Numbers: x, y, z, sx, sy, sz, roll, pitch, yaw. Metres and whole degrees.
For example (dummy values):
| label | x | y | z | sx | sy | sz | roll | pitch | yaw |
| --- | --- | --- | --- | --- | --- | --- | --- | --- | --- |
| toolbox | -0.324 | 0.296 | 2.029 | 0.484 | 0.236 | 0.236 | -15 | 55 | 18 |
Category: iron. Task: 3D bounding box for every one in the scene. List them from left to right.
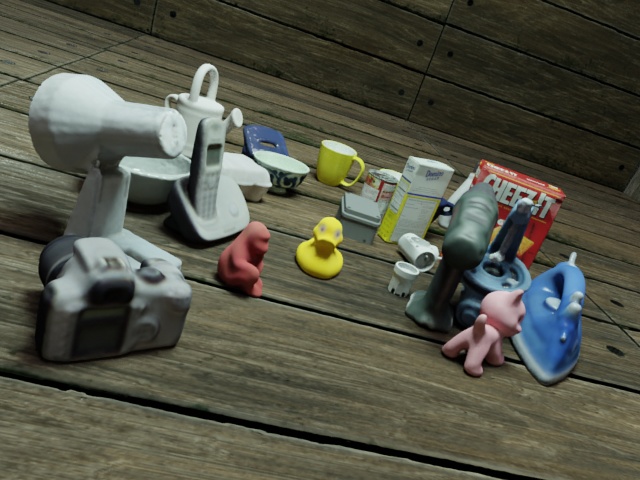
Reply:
| label | x | y | z | sx | sy | sz | roll | pitch | yaw |
| --- | --- | --- | --- | --- | --- | --- | --- | --- | --- |
| iron | 0.379 | 0.112 | 0.902 | 0.118 | 0.141 | 0.259 | 24 | 21 | 10 |

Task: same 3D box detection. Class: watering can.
| label | x | y | z | sx | sy | sz | roll | pitch | yaw |
| --- | --- | --- | --- | --- | --- | --- | --- | --- | --- |
| watering can | -0.249 | -0.276 | 1.223 | 0.173 | 0.194 | 0.101 | 16 | 21 | -9 |

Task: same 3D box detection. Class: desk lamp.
| label | x | y | z | sx | sy | sz | roll | pitch | yaw |
| --- | --- | --- | --- | --- | --- | --- | --- | --- | --- |
| desk lamp | -0.254 | -0.080 | 0.708 | 0.203 | 0.213 | 0.118 | 25 | 22 | 14 |

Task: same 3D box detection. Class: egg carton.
| label | x | y | z | sx | sy | sz | roll | pitch | yaw |
| --- | --- | --- | --- | --- | --- | --- | --- | --- | --- |
| egg carton | -0.171 | -0.121 | 1.085 | 0.151 | 0.069 | 0.107 | -2 | 30 | -44 |

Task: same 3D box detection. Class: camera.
| label | x | y | z | sx | sy | sz | roll | pitch | yaw |
| --- | --- | --- | --- | --- | --- | --- | --- | --- | --- |
| camera | -0.223 | 0.042 | 0.593 | 0.144 | 0.101 | 0.136 | 0 | 29 | -42 |

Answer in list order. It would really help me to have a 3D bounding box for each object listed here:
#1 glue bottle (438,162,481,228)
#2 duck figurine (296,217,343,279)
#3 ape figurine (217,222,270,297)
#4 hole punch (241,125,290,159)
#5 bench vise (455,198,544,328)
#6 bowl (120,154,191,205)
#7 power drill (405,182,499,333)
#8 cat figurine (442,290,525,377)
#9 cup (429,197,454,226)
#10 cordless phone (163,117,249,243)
| label | x | y | z | sx | sy | sz | roll | pitch | yaw |
| --- | --- | --- | --- | --- | --- | --- | --- | --- | --- |
| glue bottle | 0.347 | -0.104 | 1.362 | 0.078 | 0.173 | 0.037 | 14 | 21 | -14 |
| duck figurine | 0.008 | 0.003 | 0.917 | 0.077 | 0.086 | 0.104 | 19 | 21 | -3 |
| ape figurine | -0.095 | 0.019 | 0.776 | 0.076 | 0.092 | 0.078 | 25 | 22 | 14 |
| hole punch | -0.122 | -0.201 | 1.297 | 0.109 | 0.091 | 0.100 | 6 | 25 | -33 |
| bench vise | 0.286 | 0.019 | 0.940 | 0.121 | 0.220 | 0.207 | 20 | 21 | -1 |
| bowl | -0.288 | -0.102 | 0.928 | 0.167 | 0.075 | 0.167 | 17 | 21 | -7 |
| power drill | 0.206 | 0.024 | 0.871 | 0.075 | 0.208 | 0.230 | 23 | 21 | 9 |
| cat figurine | 0.242 | 0.116 | 0.803 | 0.067 | 0.118 | 0.128 | 34 | 25 | 33 |
| cup | 0.228 | -0.055 | 1.244 | 0.118 | 0.095 | 0.091 | 16 | 21 | -10 |
| cordless phone | -0.155 | -0.096 | 0.875 | 0.094 | 0.185 | 0.148 | 26 | 22 | 16 |
